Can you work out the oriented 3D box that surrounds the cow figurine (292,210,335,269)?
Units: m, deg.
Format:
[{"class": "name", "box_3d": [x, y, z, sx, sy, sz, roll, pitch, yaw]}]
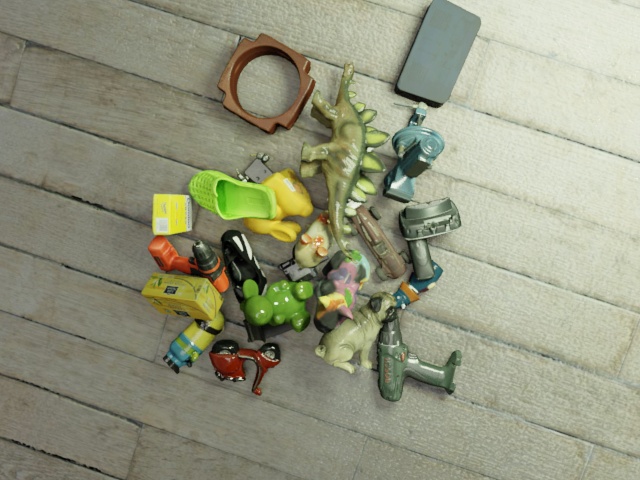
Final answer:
[{"class": "cow figurine", "box_3d": [-0.003, -0.004, 1.280, 0.085, 0.195, 0.127, 37, 134, -3]}]

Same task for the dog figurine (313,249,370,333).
[{"class": "dog figurine", "box_3d": [0.048, 0.119, 1.264, 0.108, 0.219, 0.191, 31, 96, -3]}]

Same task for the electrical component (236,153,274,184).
[{"class": "electrical component", "box_3d": [-0.160, -0.169, 1.339, 0.102, 0.045, 0.078, -40, 90, 5]}]

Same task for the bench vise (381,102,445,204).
[{"class": "bench vise", "box_3d": [0.218, -0.213, 1.270, 0.129, 0.223, 0.240, 13, 65, -2]}]

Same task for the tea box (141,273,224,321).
[{"class": "tea box", "box_3d": [-0.335, 0.138, 1.312, 0.170, 0.098, 0.068, 2, 52, 26]}]

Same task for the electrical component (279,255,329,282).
[{"class": "electrical component", "box_3d": [-0.035, 0.066, 1.349, 0.119, 0.048, 0.074, -26, 93, 7]}]

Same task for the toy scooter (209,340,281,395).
[{"class": "toy scooter", "box_3d": [-0.193, 0.327, 1.366, 0.184, 0.075, 0.135, 4, 96, -2]}]

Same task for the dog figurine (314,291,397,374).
[{"class": "dog figurine", "box_3d": [0.086, 0.204, 1.279, 0.121, 0.172, 0.190, 35, 112, 36]}]

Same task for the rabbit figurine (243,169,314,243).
[{"class": "rabbit figurine", "box_3d": [-0.107, -0.071, 1.326, 0.173, 0.122, 0.162, -35, 101, 19]}]

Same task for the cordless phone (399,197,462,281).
[{"class": "cordless phone", "box_3d": [0.274, -0.002, 1.291, 0.147, 0.088, 0.184, -12, 83, 4]}]

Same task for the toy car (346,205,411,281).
[{"class": "toy car", "box_3d": [0.144, 0.008, 1.333, 0.089, 0.053, 0.202, -33, 93, 8]}]

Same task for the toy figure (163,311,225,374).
[{"class": "toy figure", "box_3d": [-0.311, 0.247, 1.341, 0.082, 0.089, 0.180, 46, 74, -4]}]

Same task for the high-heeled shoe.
[{"class": "high-heeled shoe", "box_3d": [-0.187, 0.095, 1.311, 0.086, 0.145, 0.248, -13, 92, 5]}]

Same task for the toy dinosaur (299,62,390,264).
[{"class": "toy dinosaur", "box_3d": [0.054, -0.184, 1.232, 0.199, 0.105, 0.471, 8, 82, 2]}]

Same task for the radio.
[{"class": "radio", "box_3d": [0.280, -0.440, 1.282, 0.131, 0.073, 0.229, 23, 97, 0]}]

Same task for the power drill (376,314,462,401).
[{"class": "power drill", "box_3d": [0.242, 0.294, 1.335, 0.207, 0.086, 0.231, 9, 94, -2]}]

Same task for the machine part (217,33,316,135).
[{"class": "machine part", "box_3d": [-0.127, -0.373, 1.303, 0.201, 0.087, 0.201, 30, 97, 1]}]

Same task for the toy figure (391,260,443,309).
[{"class": "toy figure", "box_3d": [0.237, 0.115, 1.330, 0.154, 0.064, 0.057, -45, 118, 7]}]

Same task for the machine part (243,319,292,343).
[{"class": "machine part", "box_3d": [-0.120, 0.214, 1.354, 0.139, 0.039, 0.084, -11, 115, -7]}]

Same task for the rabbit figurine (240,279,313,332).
[{"class": "rabbit figurine", "box_3d": [-0.119, 0.145, 1.261, 0.159, 0.170, 0.121, 20, 106, 32]}]
